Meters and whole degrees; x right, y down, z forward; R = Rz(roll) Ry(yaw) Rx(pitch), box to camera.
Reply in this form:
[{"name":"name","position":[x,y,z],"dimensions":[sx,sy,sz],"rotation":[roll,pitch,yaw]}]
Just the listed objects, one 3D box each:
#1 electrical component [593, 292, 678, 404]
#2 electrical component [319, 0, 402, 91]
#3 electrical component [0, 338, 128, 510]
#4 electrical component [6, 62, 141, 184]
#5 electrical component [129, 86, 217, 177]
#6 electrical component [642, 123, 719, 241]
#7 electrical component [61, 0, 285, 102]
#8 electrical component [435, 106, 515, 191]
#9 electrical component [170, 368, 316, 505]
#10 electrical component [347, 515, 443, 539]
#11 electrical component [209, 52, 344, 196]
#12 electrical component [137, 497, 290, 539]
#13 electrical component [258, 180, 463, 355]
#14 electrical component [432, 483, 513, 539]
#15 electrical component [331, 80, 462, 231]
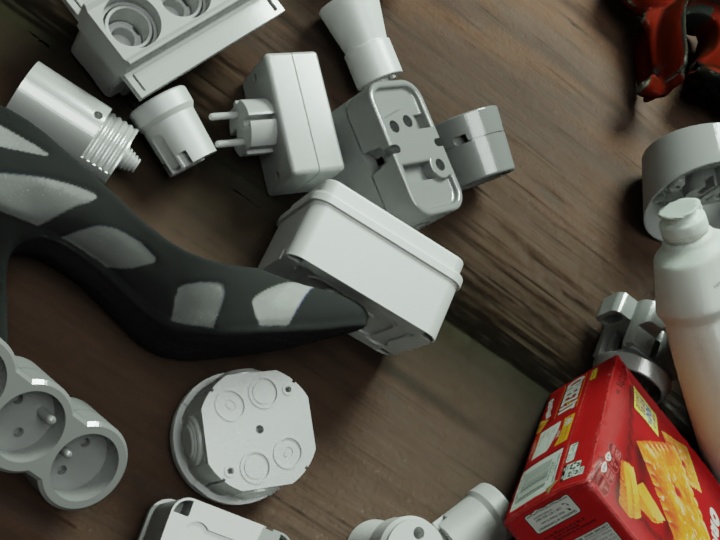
[{"name":"electrical component","position":[0.204,0.062,0.784],"dimensions":[0.078,0.058,0.057],"rotation":[36,60,-13]},{"name":"electrical component","position":[0.003,-0.160,0.759],"dimensions":[0.044,0.044,0.065],"rotation":[-23,91,-30]},{"name":"electrical component","position":[-0.192,0.070,0.576],"dimensions":[0.052,0.074,0.138],"rotation":[-51,130,-13]},{"name":"electrical component","position":[-0.170,-0.085,0.649],"dimensions":[0.081,0.043,0.043],"rotation":[33,63,-15]},{"name":"electrical component","position":[-0.117,-0.087,0.679],"dimensions":[0.040,0.040,0.046],"rotation":[-33,96,-30]},{"name":"electrical component","position":[0.267,-0.068,0.833],"dimensions":[0.099,0.099,0.064],"rotation":[9,65,-24]},{"name":"electrical component","position":[-0.120,-0.163,0.685],"dimensions":[0.121,0.063,0.078],"rotation":[-40,94,-30]},{"name":"electrical component","position":[0.080,-0.085,0.768],"dimensions":[0.055,0.055,0.047],"rotation":[-19,88,-29]},{"name":"electrical component","position":[-0.069,0.098,0.641],"dimensions":[0.080,0.051,0.080],"rotation":[8,72,-25]},{"name":"electrical component","position":[0.021,0.175,0.661],"dimensions":[0.045,0.055,0.045],"rotation":[8,72,-24]},{"name":"electrical component","position":[-0.061,-0.094,0.703],"dimensions":[0.076,0.047,0.083],"rotation":[-9,80,-28]},{"name":"electrical component","position":[-0.095,0.191,0.598],"dimensions":[0.078,0.057,0.113],"rotation":[26,65,-18]},{"name":"electrical component","position":[0.000,0.000,0.689],"dimensions":[0.113,0.078,0.057],"rotation":[31,67,-15]},{"name":"electrical component","position":[0.073,0.167,0.699],"dimensions":[0.046,0.040,0.040],"rotation":[-29,89,-25]},{"name":"electrical component","position":[0.018,-0.071,0.721],"dimensions":[0.054,0.059,0.095],"rotation":[-15,81,-47]}]
